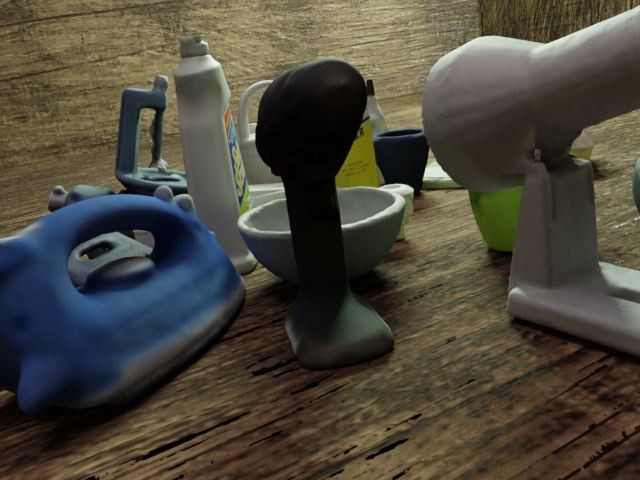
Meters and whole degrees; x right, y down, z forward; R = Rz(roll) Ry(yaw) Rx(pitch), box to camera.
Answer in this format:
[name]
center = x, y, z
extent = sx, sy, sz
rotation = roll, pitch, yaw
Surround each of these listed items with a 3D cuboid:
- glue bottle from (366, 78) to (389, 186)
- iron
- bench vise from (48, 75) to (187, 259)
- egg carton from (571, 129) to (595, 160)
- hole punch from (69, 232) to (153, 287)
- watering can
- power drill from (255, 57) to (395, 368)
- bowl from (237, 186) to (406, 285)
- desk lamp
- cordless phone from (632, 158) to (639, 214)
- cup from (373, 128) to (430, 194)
[glue bottle]
center = 0.091, -0.181, 0.955
extent = 0.037, 0.173, 0.078
rotation = 1, 19, 27
[iron]
center = -0.152, 0.024, 0.456
extent = 0.118, 0.141, 0.259
rotation = 2, 20, 30
[bench vise]
center = -0.233, -0.084, 0.712
extent = 0.208, 0.220, 0.121
rotation = -16, 19, -25
[egg carton]
center = 0.364, -0.148, 0.899
extent = 0.107, 0.069, 0.150
rotation = -3, 18, 17
[hole punch]
center = -0.218, 0.028, 0.561
extent = 0.100, 0.091, 0.109
rotation = -1, 18, 21
[watering can]
center = -0.077, -0.142, 0.873
extent = 0.172, 0.194, 0.101
rotation = 9, 24, 44
[power drill]
center = 0.000, -0.021, 0.418
extent = 0.076, 0.208, 0.229
rotation = -12, 17, -11
[bowl]
center = 0.005, 0.002, 0.569
extent = 0.167, 0.075, 0.167
rotation = -7, 17, 3
[desk lamp]
center = 0.181, -0.051, 0.420
extent = 0.118, 0.214, 0.202
rotation = -19, 20, -31
[cordless phone]
center = 0.361, -0.089, 0.509
extent = 0.147, 0.185, 0.094
rotation = -8, 17, -1
[cup]
center = 0.112, -0.111, 0.855
extent = 0.118, 0.095, 0.091
rotation = -15, 18, -22
